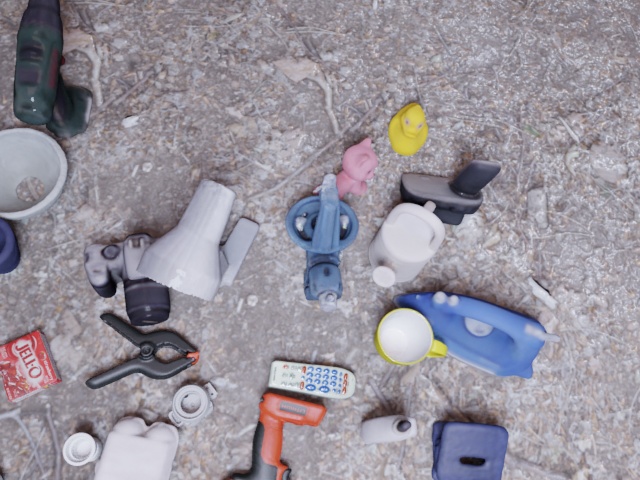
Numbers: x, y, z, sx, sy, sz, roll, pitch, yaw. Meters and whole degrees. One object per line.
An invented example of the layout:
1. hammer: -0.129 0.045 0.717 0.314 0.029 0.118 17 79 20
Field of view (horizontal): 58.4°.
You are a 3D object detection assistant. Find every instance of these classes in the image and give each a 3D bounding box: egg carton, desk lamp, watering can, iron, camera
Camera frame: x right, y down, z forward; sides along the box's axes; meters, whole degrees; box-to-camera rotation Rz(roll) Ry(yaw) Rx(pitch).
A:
1. egg carton: -0.272 0.339 0.836 0.107 0.069 0.150 12 69 -2
2. desk lamp: -0.182 0.007 0.893 0.118 0.213 0.203 22 69 2
3. watering can: 0.145 0.003 0.945 0.101 0.194 0.173 13 69 -2
4. iron: 0.253 0.132 0.938 0.258 0.141 0.119 22 69 2
5. camera: -0.298 0.067 0.918 0.143 0.101 0.137 -9 71 -10

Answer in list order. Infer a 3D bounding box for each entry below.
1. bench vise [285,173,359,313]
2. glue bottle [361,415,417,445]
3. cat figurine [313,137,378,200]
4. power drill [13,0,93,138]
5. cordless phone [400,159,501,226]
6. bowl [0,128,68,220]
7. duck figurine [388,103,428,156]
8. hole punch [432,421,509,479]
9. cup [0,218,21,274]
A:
1. bench vise: 0.020 0.000 0.917 0.121 0.219 0.207 -19 73 -13
2. glue bottle: 0.110 0.280 0.849 0.078 0.173 0.037 -4 70 -8
3. cat figurine: 0.053 -0.120 1.020 0.128 0.117 0.067 -39 78 -18
4. power drill: -0.453 -0.279 0.970 0.075 0.208 0.229 2 69 -6
5. cordless phone: 0.225 -0.104 0.999 0.147 0.185 0.094 5 69 -5
6. bowl: -0.505 -0.100 0.969 0.167 0.074 0.167 2 69 -6
7. duck figurine: 0.175 -0.224 1.091 0.077 0.086 0.104 16 69 -1
8. hole punch: 0.233 0.334 0.888 0.108 0.091 0.101 7 69 -4
9. cup: -0.528 0.027 0.907 0.091 0.095 0.118 43 71 10
